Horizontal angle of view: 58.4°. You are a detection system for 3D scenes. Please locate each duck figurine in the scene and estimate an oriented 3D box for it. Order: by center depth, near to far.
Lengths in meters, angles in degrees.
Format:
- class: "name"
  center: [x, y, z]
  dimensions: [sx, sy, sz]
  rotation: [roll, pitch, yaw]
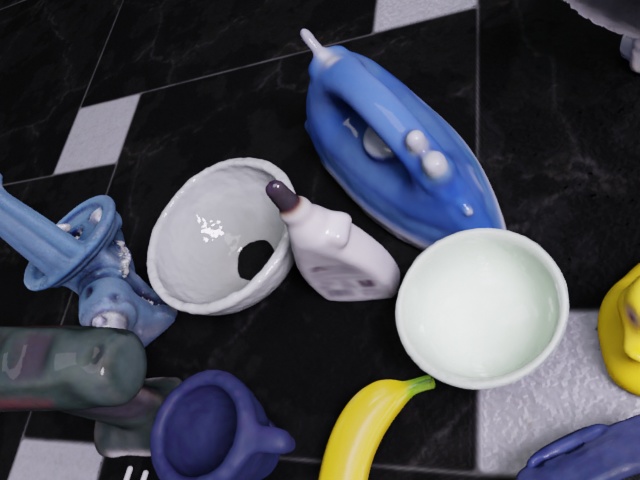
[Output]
- class: "duck figurine"
  center: [0.224, 0.045, 0.376]
  dimensions: [0.077, 0.086, 0.105]
  rotation: [18, 72, 34]

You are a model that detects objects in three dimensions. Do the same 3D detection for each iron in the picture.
- class: "iron"
  center: [0.067, -0.087, 0.500]
  dimensions: [0.118, 0.142, 0.257]
  rotation: [-40, 52, 2]

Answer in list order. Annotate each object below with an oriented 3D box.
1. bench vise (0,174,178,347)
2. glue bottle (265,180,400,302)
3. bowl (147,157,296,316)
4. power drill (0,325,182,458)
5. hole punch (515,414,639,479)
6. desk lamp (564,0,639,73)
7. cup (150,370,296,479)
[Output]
- class: "bench vise"
  center: [-0.239, 0.007, 0.555]
  dimensions: [0.206, 0.220, 0.121]
  rotation: [27, 77, 36]
- class: "glue bottle"
  center: [0.004, 0.002, 0.461]
  dimensions: [0.078, 0.174, 0.037]
  rotation: [-4, 61, 26]
- class: "bowl"
  center: [-0.082, 0.006, 0.566]
  dimensions: [0.167, 0.075, 0.167]
  rotation: [-13, 57, 21]
- class: "power drill"
  center: [-0.221, 0.128, 0.483]
  dimensions: [0.229, 0.209, 0.075]
  rotation: [-12, 58, 22]
- class: "hole punch"
  center: [0.175, 0.158, 0.333]
  dimensions: [0.108, 0.091, 0.101]
  rotation: [-30, 53, 9]
- class: "desk lamp"
  center: [0.271, -0.214, 0.421]
  dimensions: [0.117, 0.214, 0.203]
  rotation: [35, 82, 37]
- class: "cup"
  center: [-0.060, 0.159, 0.453]
  dimensions: [0.117, 0.095, 0.092]
  rotation: [-4, 61, 26]
